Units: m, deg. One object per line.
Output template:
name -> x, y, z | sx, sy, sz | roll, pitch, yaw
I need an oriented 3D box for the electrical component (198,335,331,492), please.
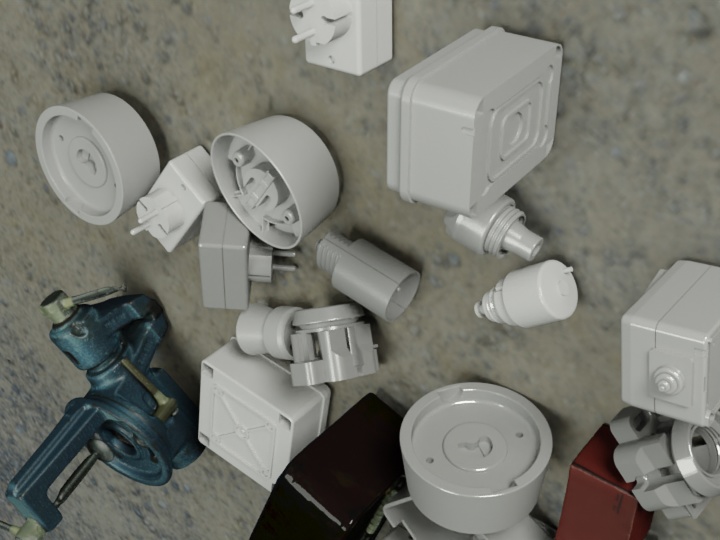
electrical component -> -0.087, 0.130, 0.961 | 0.109, 0.056, 0.108 | 30, 133, 24

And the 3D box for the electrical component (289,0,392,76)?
electrical component -> -0.019, -0.167, 0.690 | 0.047, 0.076, 0.083 | 21, 129, 31

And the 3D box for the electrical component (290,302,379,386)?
electrical component -> -0.022, 0.056, 0.845 | 0.058, 0.078, 0.057 | -9, 89, 45

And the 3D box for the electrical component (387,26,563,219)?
electrical component -> 0.068, -0.090, 0.636 | 0.057, 0.113, 0.078 | 20, 128, 28

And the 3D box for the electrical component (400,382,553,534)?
electrical component -> 0.083, 0.141, 0.781 | 0.108, 0.108, 0.060 | 24, 136, 29

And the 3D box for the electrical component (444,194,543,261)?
electrical component -> 0.090, -0.028, 0.708 | 0.062, 0.043, 0.043 | 32, 134, 21

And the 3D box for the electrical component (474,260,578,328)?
electrical component -> 0.110, 0.019, 0.724 | 0.078, 0.040, 0.040 | -18, 103, 47

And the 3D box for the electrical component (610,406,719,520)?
electrical component -> 0.207, 0.119, 0.690 | 0.057, 0.058, 0.078 | -30, 94, 51

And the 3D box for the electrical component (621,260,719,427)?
electrical component -> 0.188, 0.043, 0.627 | 0.061, 0.096, 0.061 | 15, 125, 36

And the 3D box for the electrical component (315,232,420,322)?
electrical component -> 0.000, 0.000, 0.807 | 0.081, 0.043, 0.043 | 32, 134, 23

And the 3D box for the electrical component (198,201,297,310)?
electrical component -> -0.089, -0.009, 0.874 | 0.076, 0.047, 0.083 | 4, 142, -2

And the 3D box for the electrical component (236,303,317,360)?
electrical component -> -0.070, 0.052, 0.902 | 0.055, 0.045, 0.045 | 3, 118, 40

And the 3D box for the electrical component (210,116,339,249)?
electrical component -> -0.066, -0.066, 0.807 | 0.099, 0.064, 0.099 | 22, 129, 30

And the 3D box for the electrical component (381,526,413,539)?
electrical component -> 0.050, 0.273, 0.932 | 0.089, 0.056, 0.050 | 21, 129, 31

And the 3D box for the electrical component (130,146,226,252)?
electrical component -> -0.159, -0.051, 0.891 | 0.047, 0.076, 0.083 | 50, 138, 4

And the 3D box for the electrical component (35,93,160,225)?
electrical component -> -0.220, -0.100, 0.925 | 0.108, 0.060, 0.108 | 22, 129, 30
